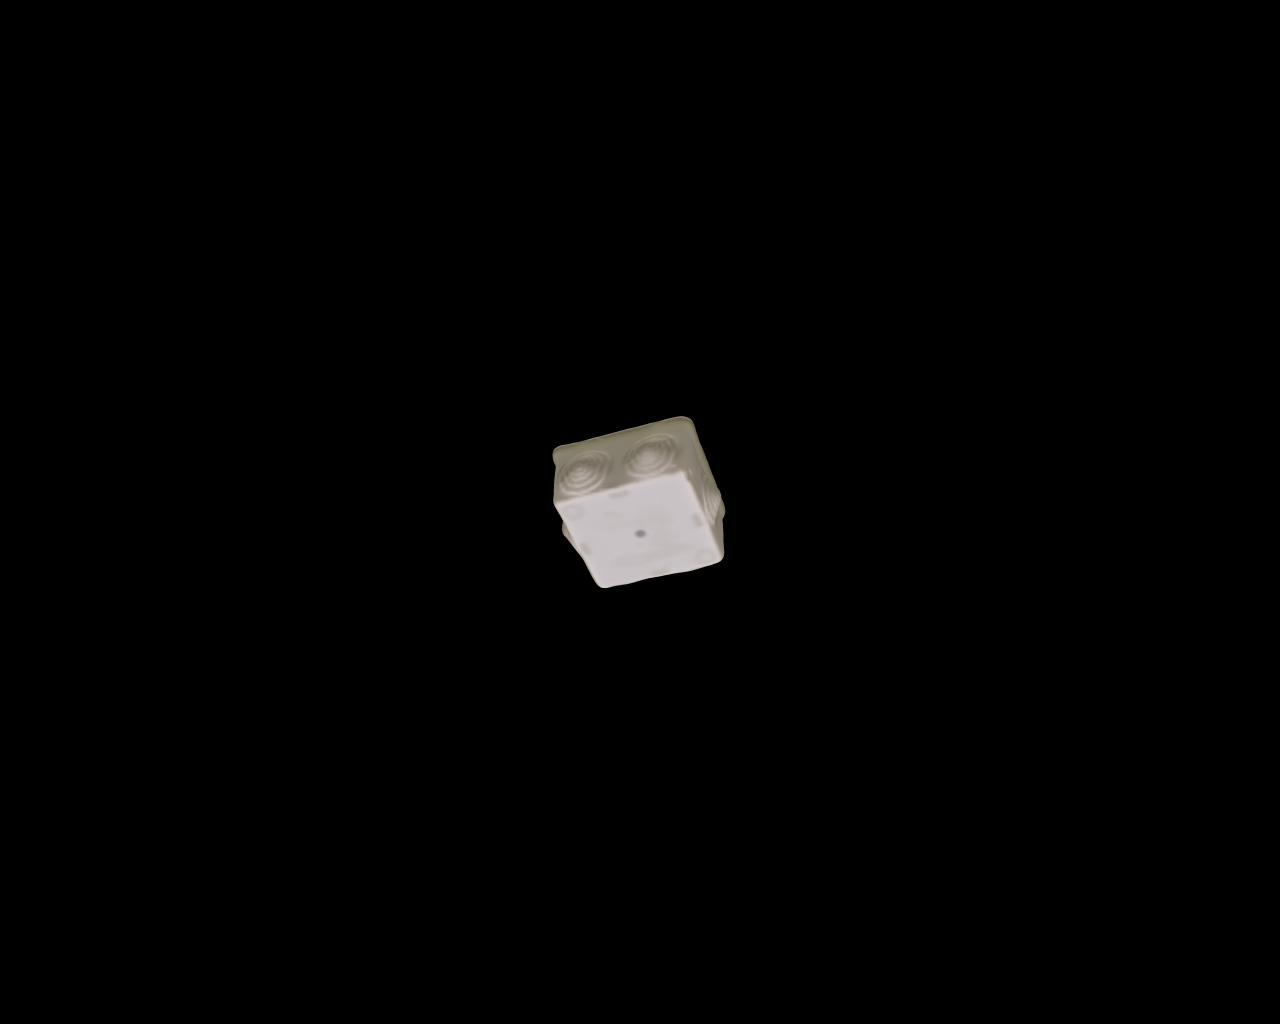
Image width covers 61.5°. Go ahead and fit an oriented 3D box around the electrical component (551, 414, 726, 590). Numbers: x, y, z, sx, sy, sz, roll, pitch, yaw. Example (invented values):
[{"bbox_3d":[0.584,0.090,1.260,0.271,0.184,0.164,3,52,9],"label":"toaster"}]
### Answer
[{"bbox_3d":[0.001,-0.003,0.650,0.100,0.048,0.099,-13,-47,12],"label":"electrical component"}]
